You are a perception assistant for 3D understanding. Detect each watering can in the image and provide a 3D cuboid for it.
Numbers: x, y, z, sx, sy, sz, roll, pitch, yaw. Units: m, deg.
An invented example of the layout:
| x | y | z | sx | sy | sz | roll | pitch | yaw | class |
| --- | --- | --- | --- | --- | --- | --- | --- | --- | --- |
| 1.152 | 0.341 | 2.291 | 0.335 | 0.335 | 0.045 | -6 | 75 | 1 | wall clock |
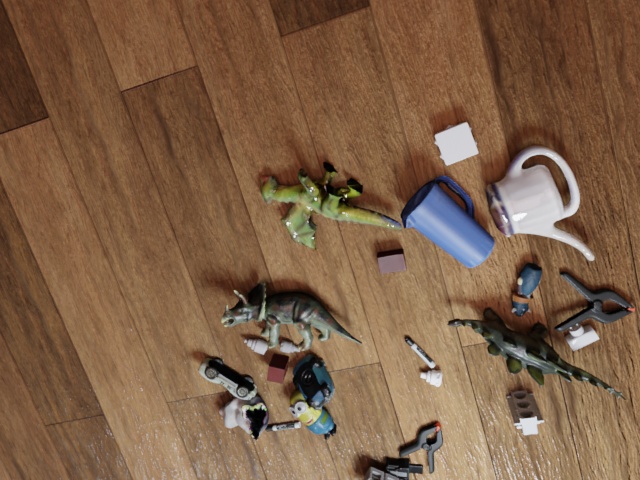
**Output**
| x | y | z | sx | sy | sz | roll | pitch | yaw | class |
| --- | --- | --- | --- | --- | --- | --- | --- | --- | --- |
| 0.571 | -0.070 | 1.346 | 0.223 | 0.105 | 0.345 | -22 | 100 | 16 | watering can |

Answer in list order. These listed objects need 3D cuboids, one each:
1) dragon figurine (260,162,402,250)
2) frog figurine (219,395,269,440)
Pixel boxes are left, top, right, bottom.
| x | y | z | sx | sy | sz | roll | pitch | yaw | class |
| --- | --- | --- | --- | --- | --- | --- | --- | --- | --- |
| 0.004 | -0.074 | 1.460 | 0.410 | 0.124 | 0.238 | 36 | 126 | 0 | dragon figurine |
| -0.245 | 0.567 | 1.674 | 0.158 | 0.125 | 0.136 | -14 | 117 | 50 | frog figurine |
